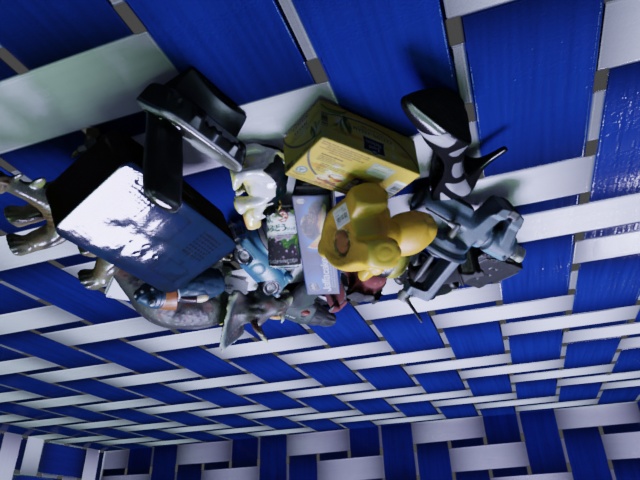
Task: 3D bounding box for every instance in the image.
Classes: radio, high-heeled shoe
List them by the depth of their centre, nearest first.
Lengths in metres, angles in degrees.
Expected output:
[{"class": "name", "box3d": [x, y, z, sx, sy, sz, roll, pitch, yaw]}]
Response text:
[{"class": "radio", "box3d": [-0.226, -0.025, 0.702, 0.131, 0.073, 0.229, -37, 143, 5]}, {"class": "high-heeled shoe", "box3d": [0.150, -0.120, 0.738, 0.248, 0.086, 0.145, 18, 145, -40]}]

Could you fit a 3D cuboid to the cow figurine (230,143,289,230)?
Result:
[{"class": "cow figurine", "box3d": [-0.086, -0.079, 0.821, 0.098, 0.068, 0.167, -11, 151, -5]}]

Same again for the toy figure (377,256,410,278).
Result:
[{"class": "toy figure", "box3d": [0.076, 0.022, 0.987, 0.180, 0.082, 0.089, 3, 121, -13]}]

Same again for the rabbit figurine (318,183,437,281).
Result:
[{"class": "rabbit figurine", "box3d": [0.094, 0.002, 0.797, 0.173, 0.122, 0.162, -9, 156, -31]}]

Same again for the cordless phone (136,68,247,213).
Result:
[{"class": "cordless phone", "box3d": [-0.154, -0.100, 0.659, 0.089, 0.184, 0.146, -23, 144, 25]}]

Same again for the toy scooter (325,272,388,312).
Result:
[{"class": "toy scooter", "box3d": [0.059, 0.083, 1.046, 0.184, 0.135, 0.075, 13, 146, -26]}]

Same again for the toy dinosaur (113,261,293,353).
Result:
[{"class": "toy dinosaur", "box3d": [-0.262, 0.102, 1.005, 0.405, 0.192, 0.131, 11, 146, -24]}]

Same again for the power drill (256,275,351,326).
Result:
[{"class": "power drill", "box3d": [-0.013, 0.127, 1.189, 0.232, 0.086, 0.207, 19, 152, -27]}]

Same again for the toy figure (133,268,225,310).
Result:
[{"class": "toy figure", "box3d": [-0.240, 0.087, 0.921, 0.154, 0.064, 0.057, -13, 115, -29]}]

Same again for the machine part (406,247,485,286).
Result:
[{"class": "machine part", "box3d": [0.231, 0.054, 1.009, 0.139, 0.084, 0.039, -17, 142, 15]}]

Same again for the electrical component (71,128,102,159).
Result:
[{"class": "electrical component", "box3d": [-0.308, -0.114, 0.766, 0.078, 0.045, 0.102, 8, 149, -14]}]

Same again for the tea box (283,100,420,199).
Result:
[{"class": "tea box", "box3d": [0.044, -0.117, 0.753, 0.169, 0.068, 0.098, 17, 145, -31]}]

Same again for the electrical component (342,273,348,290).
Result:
[{"class": "electrical component", "box3d": [0.016, 0.070, 1.090, 0.094, 0.063, 0.021, 18, 145, -29]}]

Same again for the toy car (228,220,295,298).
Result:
[{"class": "toy car", "box3d": [-0.093, 0.018, 0.972, 0.103, 0.109, 0.161, -32, 129, 4]}]

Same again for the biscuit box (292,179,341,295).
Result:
[{"class": "biscuit box", "box3d": [-0.002, -0.003, 0.883, 0.063, 0.059, 0.202, -2, 126, 8]}]

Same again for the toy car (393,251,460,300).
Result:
[{"class": "toy car", "box3d": [0.219, 0.072, 1.117, 0.073, 0.056, 0.201, -32, 140, 31]}]

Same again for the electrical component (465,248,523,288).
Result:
[{"class": "electrical component", "box3d": [0.331, 0.045, 1.072, 0.134, 0.058, 0.115, 18, 147, -30]}]

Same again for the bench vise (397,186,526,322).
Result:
[{"class": "bench vise", "box3d": [0.224, 0.020, 0.920, 0.223, 0.129, 0.240, 22, 114, -23]}]

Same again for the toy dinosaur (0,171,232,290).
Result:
[{"class": "toy dinosaur", "box3d": [-0.289, -0.014, 0.812, 0.199, 0.105, 0.471, -30, 157, 9]}]
